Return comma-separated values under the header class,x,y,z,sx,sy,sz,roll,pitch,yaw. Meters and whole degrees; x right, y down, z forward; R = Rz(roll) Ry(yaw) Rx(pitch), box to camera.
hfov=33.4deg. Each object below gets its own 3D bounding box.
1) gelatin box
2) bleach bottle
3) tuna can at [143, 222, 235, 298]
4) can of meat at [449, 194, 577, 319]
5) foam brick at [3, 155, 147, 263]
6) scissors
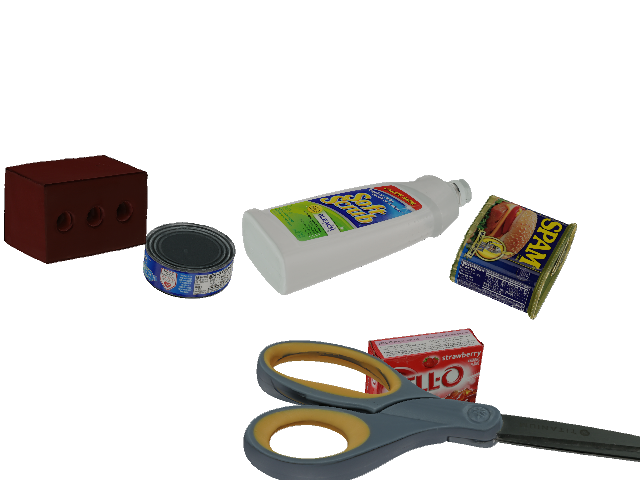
class,x,y,z,sx,sy,sz,roll,pitch,yaw
gelatin box,0.080,0.111,0.838,0.089,0.073,0.030,-6,29,-17
bleach bottle,0.048,-0.022,1.156,0.250,0.068,0.103,-19,43,-23
tuna can,-0.125,0.019,1.013,0.086,0.034,0.086,8,30,-5
can of meat,0.176,0.012,0.976,0.084,0.057,0.102,23,47,18
foam brick,-0.160,-0.022,0.697,0.078,0.053,0.051,-13,26,-42
scissors,0.054,0.089,0.461,0.202,0.016,0.096,16,34,23
